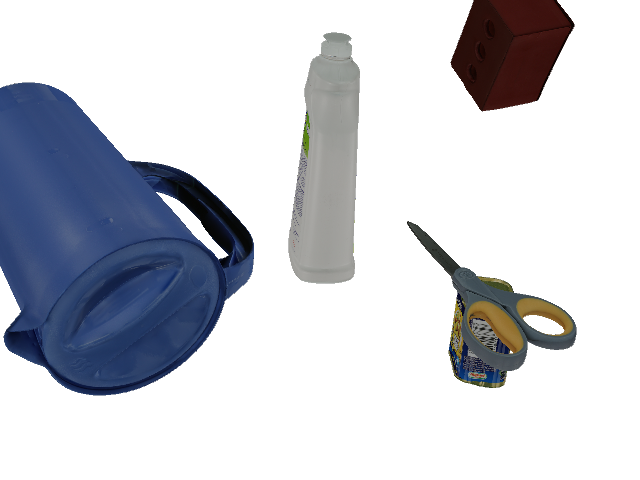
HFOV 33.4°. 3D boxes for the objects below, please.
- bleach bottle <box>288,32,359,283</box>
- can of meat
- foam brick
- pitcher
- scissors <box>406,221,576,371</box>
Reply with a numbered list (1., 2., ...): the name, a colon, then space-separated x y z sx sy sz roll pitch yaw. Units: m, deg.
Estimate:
1. bleach bottle: 0.008 -0.087 1.106 0.068 0.251 0.102 -1 29 -10
2. can of meat: 0.164 0.092 1.084 0.057 0.084 0.102 6 16 0
3. foam brick: 0.134 -0.139 0.757 0.051 0.053 0.078 -15 -31 -21
4. pitcher: -0.170 -0.016 0.781 0.149 0.145 0.243 31 13 -50
5. scissors: 0.136 0.036 0.853 0.096 0.016 0.202 -1 32 -9
